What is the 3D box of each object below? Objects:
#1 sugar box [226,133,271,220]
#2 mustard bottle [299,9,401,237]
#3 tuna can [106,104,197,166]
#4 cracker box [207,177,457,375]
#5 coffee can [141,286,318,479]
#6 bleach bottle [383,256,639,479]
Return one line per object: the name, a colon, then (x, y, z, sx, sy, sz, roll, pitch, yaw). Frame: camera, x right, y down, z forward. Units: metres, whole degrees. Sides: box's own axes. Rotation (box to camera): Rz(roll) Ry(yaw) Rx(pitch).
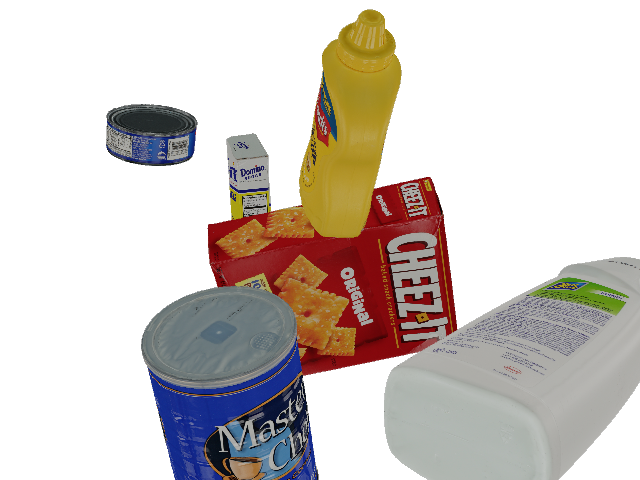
sugar box: (-0.088, -0.035, 1.331, 0.048, 0.176, 0.093, -9, 24, -10)
mustard bottle: (0.023, -0.094, 0.805, 0.058, 0.096, 0.192, 2, -38, -8)
tuna can: (-0.162, -0.101, 1.020, 0.086, 0.034, 0.086, 6, 24, -3)
cracker box: (0.015, 0.044, 1.008, 0.213, 0.164, 0.072, -11, 38, 1)
coffee can: (-0.059, 0.117, 0.733, 0.103, 0.140, 0.103, -5, 32, 3)
bleach bottle: (0.148, 0.063, 0.616, 0.103, 0.068, 0.250, 17, 28, 37)
